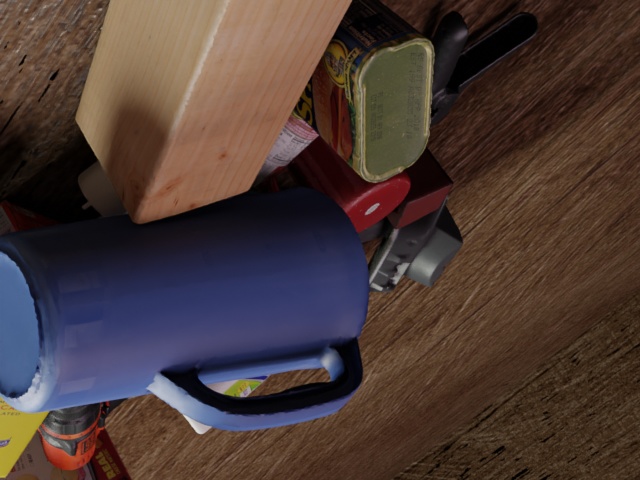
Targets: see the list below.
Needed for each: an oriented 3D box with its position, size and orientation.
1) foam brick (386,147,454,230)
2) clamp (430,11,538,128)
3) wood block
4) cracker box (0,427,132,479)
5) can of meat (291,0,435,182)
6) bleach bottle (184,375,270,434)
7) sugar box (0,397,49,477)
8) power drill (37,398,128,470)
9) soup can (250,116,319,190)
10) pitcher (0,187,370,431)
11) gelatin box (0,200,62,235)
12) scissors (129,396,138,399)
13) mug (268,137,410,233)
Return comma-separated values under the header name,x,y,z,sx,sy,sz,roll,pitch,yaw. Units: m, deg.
name,x,y,z,sx,sy,sz,roll,pitch,yaw
foam brick,0.074,-0.059,0.972,0.051,0.078,0.053,-27,160,-22
clamp,0.107,-0.135,0.901,0.120,0.039,0.172,-10,156,-37
wood block,-0.063,-0.111,0.609,0.090,0.091,0.206,-19,157,-34
cracker box,-0.282,0.258,0.989,0.213,0.164,0.072,-24,158,-25
can of meat,0.023,-0.097,0.639,0.057,0.084,0.102,-25,139,-21
bleach bottle,-0.056,0.106,1.177,0.250,0.068,0.102,-38,159,-11
sugar box,-0.228,0.095,0.754,0.093,0.048,0.176,12,124,-44
power drill,-0.172,0.105,0.934,0.187,0.057,0.185,-44,169,-31
soup can,-0.029,-0.091,0.744,0.102,0.068,0.068,-41,160,24
pitcher,-0.089,0.046,0.695,0.242,0.145,0.149,-8,-169,-41
gelatin box,-0.227,0.015,0.750,0.089,0.030,0.073,-38,160,8
scissors,-0.134,0.128,1.198,0.201,0.016,0.096,-21,158,-31
mug,0.012,-0.053,0.883,0.117,0.081,0.093,-22,158,-30
